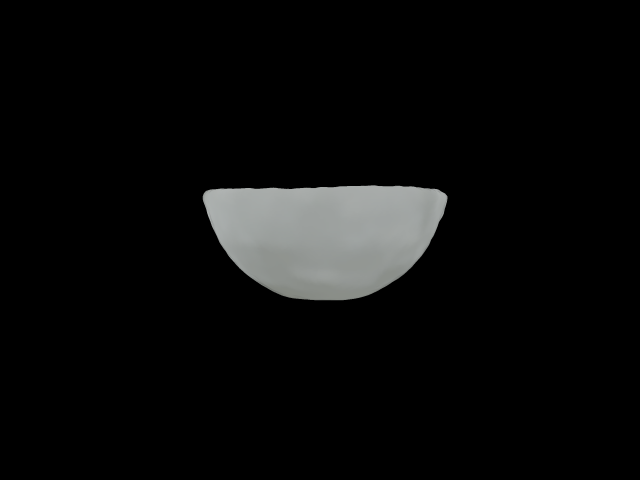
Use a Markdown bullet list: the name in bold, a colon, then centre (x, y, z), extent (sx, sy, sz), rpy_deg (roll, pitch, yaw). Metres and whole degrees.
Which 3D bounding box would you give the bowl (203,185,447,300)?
- **bowl**: centre (0.004, 0.001, 0.400), extent (0.167, 0.075, 0.167), rpy_deg (0, 3, 0)
